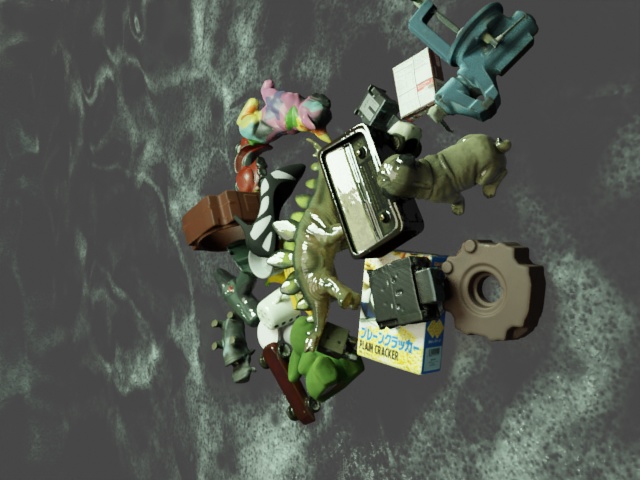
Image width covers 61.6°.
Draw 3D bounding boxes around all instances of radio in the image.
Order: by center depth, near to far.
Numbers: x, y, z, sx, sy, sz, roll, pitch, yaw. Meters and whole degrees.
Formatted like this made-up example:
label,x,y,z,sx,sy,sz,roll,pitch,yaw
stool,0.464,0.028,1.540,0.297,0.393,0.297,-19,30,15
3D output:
label,x,y,z,sx,sy,sz,roll,pitch,yaw
radio,0.092,-0.090,0.989,0.131,0.073,0.229,-31,72,38

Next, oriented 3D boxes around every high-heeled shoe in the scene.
label,x,y,z,sx,sy,sz,roll,pitch,yaw
high-heeled shoe,-0.083,-0.071,1.220,0.145,0.249,0.086,39,160,21

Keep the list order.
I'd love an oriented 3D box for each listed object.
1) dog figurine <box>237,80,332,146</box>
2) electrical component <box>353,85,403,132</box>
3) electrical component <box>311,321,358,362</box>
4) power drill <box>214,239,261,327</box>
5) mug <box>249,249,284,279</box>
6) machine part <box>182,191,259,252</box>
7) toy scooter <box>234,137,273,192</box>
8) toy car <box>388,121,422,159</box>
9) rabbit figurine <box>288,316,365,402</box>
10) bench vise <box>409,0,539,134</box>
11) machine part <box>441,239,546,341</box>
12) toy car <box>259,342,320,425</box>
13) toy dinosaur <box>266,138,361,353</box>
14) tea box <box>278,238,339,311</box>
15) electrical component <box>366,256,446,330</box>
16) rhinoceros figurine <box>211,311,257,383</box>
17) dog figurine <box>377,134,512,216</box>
label,x,y,z,sx,sy,sz,roll,pitch,yaw
dog figurine,-0.071,-0.271,1.248,0.191,0.108,0.219,-51,54,4
electrical component,0.123,-0.250,1.079,0.074,0.047,0.119,-55,41,30
electrical component,0.028,0.203,1.083,0.045,0.102,0.078,112,175,-48
power drill,-0.207,0.097,1.372,0.232,0.086,0.207,50,136,32
mug,-0.107,0.030,1.268,0.081,0.107,0.109,-14,87,40
machine part,-0.220,-0.041,1.333,0.201,0.201,0.087,-29,69,42
toy scooter,-0.167,-0.196,1.382,0.135,0.075,0.184,-26,64,42
toy car,0.131,-0.139,1.055,0.056,0.073,0.201,50,122,33
rabbit figurine,-0.005,0.248,1.155,0.170,0.121,0.159,58,144,26
bench vise,0.231,-0.319,0.910,0.241,0.129,0.223,48,115,17
machine part,0.282,0.082,0.891,0.179,0.056,0.179,-2,87,46
toy car,-0.068,0.327,1.239,0.089,0.053,0.202,-38,80,36
toy dinosaur,-0.002,-0.003,1.108,0.199,0.105,0.471,1,69,22
tea box,-0.024,0.064,1.195,0.098,0.068,0.169,-26,67,24
electrical component,0.152,0.090,0.932,0.134,0.058,0.115,-24,73,42
rhinoceros figurine,-0.220,0.276,1.384,0.073,0.112,0.190,-28,50,12
dog figurine,0.206,-0.123,0.888,0.172,0.190,0.121,-52,53,30
